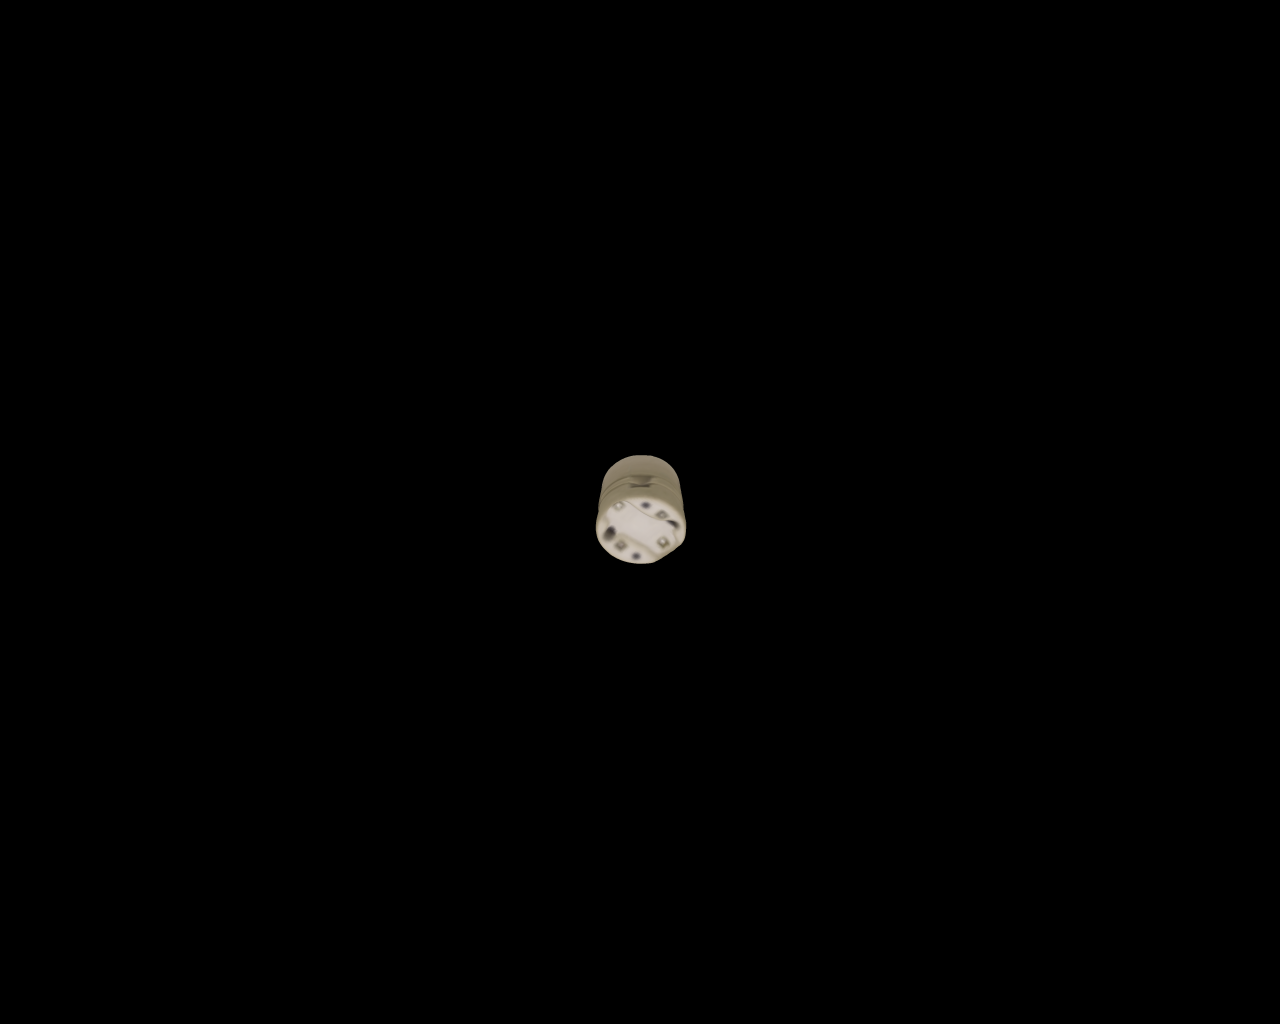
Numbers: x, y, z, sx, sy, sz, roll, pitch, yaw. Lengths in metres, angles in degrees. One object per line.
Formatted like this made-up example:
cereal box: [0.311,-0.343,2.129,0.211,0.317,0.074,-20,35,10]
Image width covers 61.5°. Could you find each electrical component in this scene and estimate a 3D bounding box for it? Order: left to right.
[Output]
electrical component: [0.001,-0.003,0.650,0.055,0.055,0.047,0,38,0]
